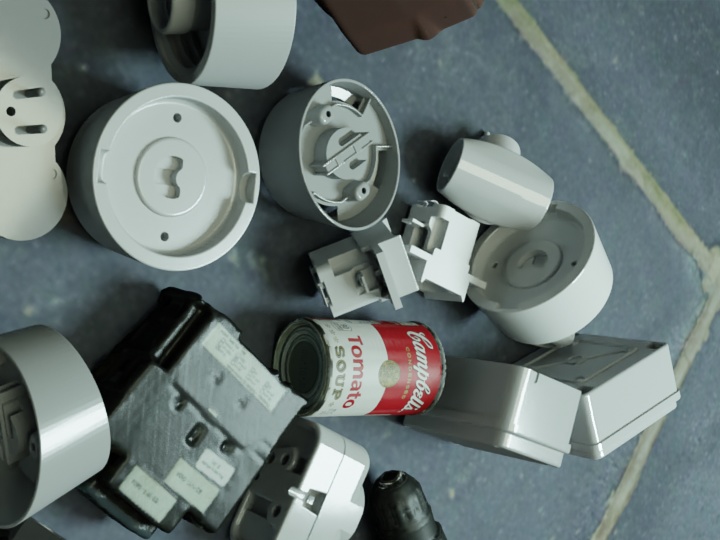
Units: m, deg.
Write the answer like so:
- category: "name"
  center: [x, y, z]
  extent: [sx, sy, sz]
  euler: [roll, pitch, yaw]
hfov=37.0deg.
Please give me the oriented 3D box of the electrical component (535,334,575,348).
- category: "electrical component"
  center: [0.154, 0.030, 0.875]
  extent: [0.048, 0.048, 0.062]
  euler: [24, 72, -37]

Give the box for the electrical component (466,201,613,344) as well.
- category: "electrical component"
  center: [0.141, 0.007, 0.825]
  extent: [0.108, 0.108, 0.060]
  euler: [-55, 129, -20]

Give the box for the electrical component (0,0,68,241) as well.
- category: "electrical component"
  center: [-0.185, -0.085, 0.580]
  extent: [0.052, 0.074, 0.138]
  euler: [-6, 98, -37]

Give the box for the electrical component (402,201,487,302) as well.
- category: "electrical component"
  center: [0.056, -0.014, 0.795]
  extent: [0.081, 0.042, 0.063]
  euler: [26, 77, -37]

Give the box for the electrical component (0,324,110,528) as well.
- category: "electrical component"
  center: [-0.183, 0.081, 0.585]
  extent: [0.064, 0.099, 0.099]
  euler: [-24, 109, -41]

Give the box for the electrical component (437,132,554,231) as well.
- category: "electrical component"
  center: [0.103, -0.076, 0.819]
  extent: [0.077, 0.044, 0.079]
  euler: [22, 44, -12]

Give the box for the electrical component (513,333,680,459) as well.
- category: "electrical component"
  center: [0.178, 0.097, 0.859]
  extent: [0.109, 0.109, 0.056]
  euler: [-24, 106, -34]

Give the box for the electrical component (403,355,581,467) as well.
- category: "electrical component"
  center: [0.095, 0.102, 0.792]
  extent: [0.078, 0.113, 0.057]
  euler: [24, 77, -37]

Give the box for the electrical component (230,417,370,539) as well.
- category: "electrical component"
  center: [-0.037, 0.155, 0.732]
  extent: [0.059, 0.054, 0.095]
  euler: [34, 74, -35]

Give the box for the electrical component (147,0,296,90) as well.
- category: "electrical component"
  center: [-0.089, -0.159, 0.629]
  extent: [0.060, 0.108, 0.108]
  euler: [-9, 100, -31]

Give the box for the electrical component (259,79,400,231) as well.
- category: "electrical component"
  center: [-0.017, -0.077, 0.717]
  extent: [0.099, 0.064, 0.099]
  euler: [-4, 97, -38]

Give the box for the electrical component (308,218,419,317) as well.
- category: "electrical component"
  center: [0.000, 0.000, 0.734]
  extent: [0.064, 0.081, 0.042]
  euler: [-22, 110, -4]

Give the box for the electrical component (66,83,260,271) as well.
- category: "electrical component"
  center: [-0.121, -0.055, 0.641]
  extent: [0.108, 0.060, 0.108]
  euler: [-5, 97, -38]
